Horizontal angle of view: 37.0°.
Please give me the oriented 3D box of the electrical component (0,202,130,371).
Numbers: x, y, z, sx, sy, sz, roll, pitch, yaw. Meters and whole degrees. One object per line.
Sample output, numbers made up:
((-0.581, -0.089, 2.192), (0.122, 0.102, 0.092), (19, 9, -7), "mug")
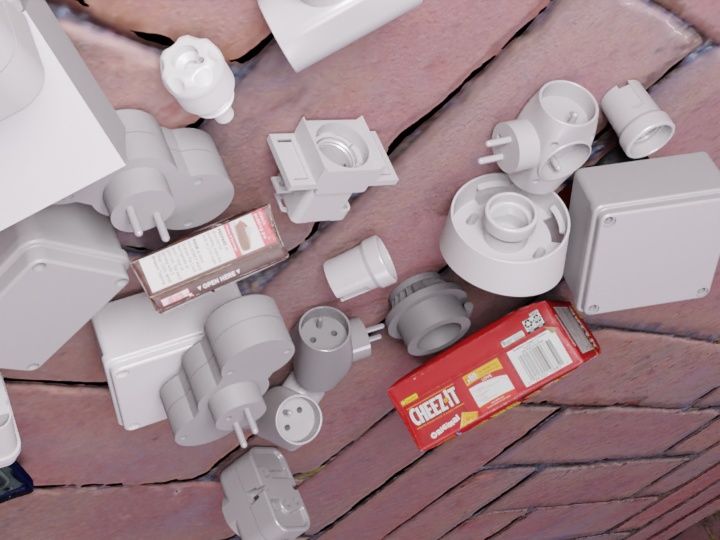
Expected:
((-0.204, 0.007, 0.652), (0.113, 0.057, 0.078), (-40, 149, 25), "electrical component")

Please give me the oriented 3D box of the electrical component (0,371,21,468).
((-0.293, 0.102, 0.721), (0.113, 0.078, 0.057), (-15, 148, -20), "electrical component")

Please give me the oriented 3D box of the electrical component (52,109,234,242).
((-0.127, -0.047, 0.604), (0.052, 0.073, 0.138), (-41, 149, 27), "electrical component")

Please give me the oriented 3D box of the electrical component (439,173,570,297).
((0.111, -0.025, 0.820), (0.099, 0.099, 0.064), (-17, 145, -17), "electrical component")

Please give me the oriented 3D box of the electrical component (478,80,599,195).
((0.121, -0.090, 0.768), (0.079, 0.044, 0.077), (-14, 150, -22), "electrical component")

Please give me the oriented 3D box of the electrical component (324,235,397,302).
((0.000, 0.000, 0.831), (0.046, 0.040, 0.040), (-24, 153, 11), "electrical component")

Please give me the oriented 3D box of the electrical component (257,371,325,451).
((-0.058, 0.118, 0.968), (0.079, 0.044, 0.077), (-55, -163, -18), "electrical component")

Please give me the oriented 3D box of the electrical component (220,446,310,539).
((-0.100, 0.236, 1.094), (0.059, 0.095, 0.054), (-40, 150, 25), "electrical component")

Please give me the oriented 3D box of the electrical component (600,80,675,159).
((0.205, -0.112, 0.797), (0.040, 0.046, 0.040), (-20, 152, -11), "electrical component")

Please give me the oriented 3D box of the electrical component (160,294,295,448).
((-0.088, 0.086, 0.741), (0.052, 0.073, 0.138), (-3, 145, -37), "electrical component")

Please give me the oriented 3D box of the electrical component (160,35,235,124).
((-0.085, -0.100, 0.590), (0.035, 0.035, 0.061), (-27, 155, 2), "electrical component")

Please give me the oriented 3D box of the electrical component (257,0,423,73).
((-0.016, -0.148, 0.553), (0.077, 0.043, 0.079), (-28, 152, 5), "electrical component")

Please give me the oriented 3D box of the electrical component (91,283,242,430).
((-0.137, 0.060, 0.800), (0.109, 0.056, 0.108), (-17, 151, -16), "electrical component")

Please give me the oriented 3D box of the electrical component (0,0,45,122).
((-0.174, -0.108, 0.434), (0.054, 0.095, 0.059), (-27, 153, 3), "electrical component")

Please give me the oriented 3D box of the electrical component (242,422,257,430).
((-0.127, 0.127, 0.944), (0.065, 0.044, 0.044), (-16, 151, -8), "electrical component")

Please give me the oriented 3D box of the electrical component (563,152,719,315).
((0.216, -0.027, 0.818), (0.109, 0.056, 0.108), (-8, 134, -7), "electrical component")

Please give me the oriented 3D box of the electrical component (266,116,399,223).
((-0.022, -0.064, 0.699), (0.081, 0.042, 0.063), (-6, 150, -32), "electrical component")

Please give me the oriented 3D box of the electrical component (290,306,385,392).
((-0.017, 0.063, 0.919), (0.079, 0.044, 0.077), (-17, 151, -17), "electrical component")
